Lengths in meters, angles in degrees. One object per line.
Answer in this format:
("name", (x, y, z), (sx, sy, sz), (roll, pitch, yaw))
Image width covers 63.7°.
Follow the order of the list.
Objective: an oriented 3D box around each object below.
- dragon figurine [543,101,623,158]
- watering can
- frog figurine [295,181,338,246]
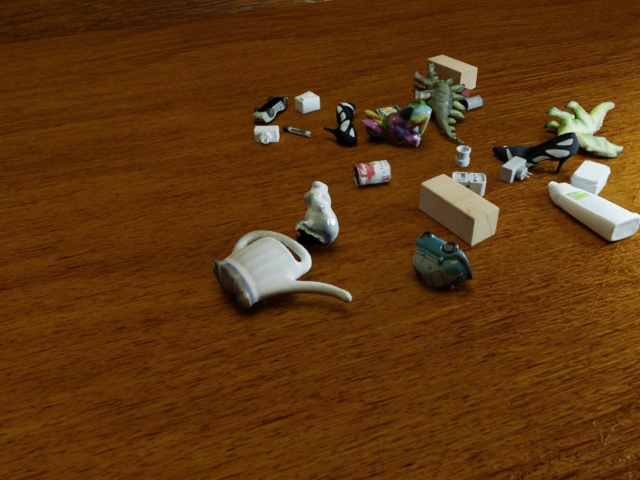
("dragon figurine", (0.900, -0.355, 1.725), (0.412, 0.119, 0.248), (-17, 56, -14))
("watering can", (-0.108, 0.085, 1.210), (0.227, 0.101, 0.352), (-29, 45, -28))
("frog figurine", (0.004, -0.068, 1.355), (0.123, 0.134, 0.162), (12, 63, 26))
